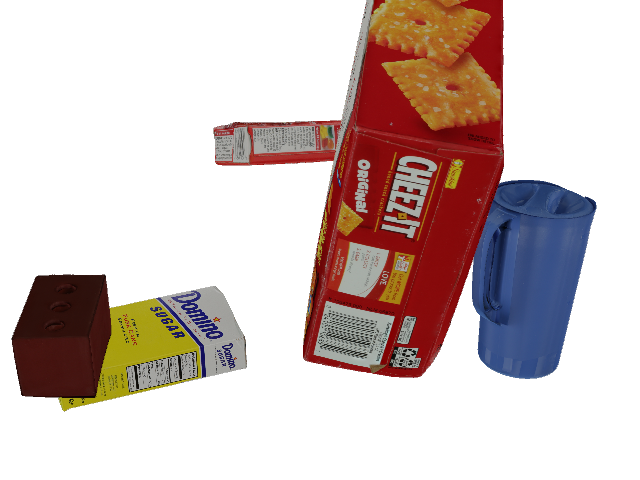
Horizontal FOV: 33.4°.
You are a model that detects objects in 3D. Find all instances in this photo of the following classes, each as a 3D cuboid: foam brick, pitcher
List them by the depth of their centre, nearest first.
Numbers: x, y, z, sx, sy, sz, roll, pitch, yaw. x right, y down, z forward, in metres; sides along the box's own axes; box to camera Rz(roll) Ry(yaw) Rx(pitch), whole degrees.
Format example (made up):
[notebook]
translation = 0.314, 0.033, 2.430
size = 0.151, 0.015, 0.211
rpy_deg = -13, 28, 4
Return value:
[foam brick]
translation = -0.179, 0.066, 0.746
size = 0.053, 0.051, 0.078
rpy_deg = 0, 31, -2
[pitcher]
translation = 0.262, 0.054, 1.373
size = 0.149, 0.243, 0.145
rpy_deg = 5, 23, 3

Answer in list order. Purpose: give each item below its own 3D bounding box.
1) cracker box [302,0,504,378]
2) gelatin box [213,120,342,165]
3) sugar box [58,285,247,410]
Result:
[cracker box]
translation = 0.047, -0.061, 0.555
size = 0.072, 0.213, 0.164
rpy_deg = 11, -43, 0
[gelatin box]
translation = -0.029, -0.069, 0.748
size = 0.073, 0.030, 0.089
rpy_deg = -4, 5, -20
[sugar box]
translation = -0.166, 0.098, 1.001
size = 0.176, 0.048, 0.093
rpy_deg = -14, 36, -16
